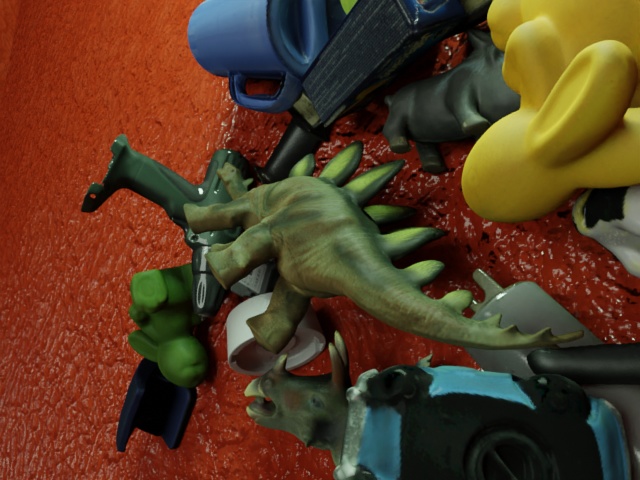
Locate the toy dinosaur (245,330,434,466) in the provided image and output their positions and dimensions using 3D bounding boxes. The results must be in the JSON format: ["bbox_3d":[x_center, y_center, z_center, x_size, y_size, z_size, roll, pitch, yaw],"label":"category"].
[{"bbox_3d":[0.111,0.217,0.400,0.405,0.131,0.192,27,102,40],"label":"toy dinosaur"}]

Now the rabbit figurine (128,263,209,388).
[{"bbox_3d":[-0.217,0.128,0.765,0.159,0.121,0.170,-20,83,47],"label":"rabbit figurine"}]

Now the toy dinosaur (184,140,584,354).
[{"bbox_3d":[-0.001,-0.001,0.492,0.198,0.104,0.472,-36,37,-8],"label":"toy dinosaur"}]

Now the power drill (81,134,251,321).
[{"bbox_3d":[-0.195,-0.033,0.701,0.086,0.207,0.232,142,147,-67],"label":"power drill"}]

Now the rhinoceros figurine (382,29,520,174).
[{"bbox_3d":[0.142,-0.128,0.471,0.190,0.073,0.112,-16,60,46],"label":"rhinoceros figurine"}]

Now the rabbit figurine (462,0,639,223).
[{"bbox_3d":[0.159,-0.081,0.332,0.173,0.122,0.162,-57,18,11],"label":"rabbit figurine"}]

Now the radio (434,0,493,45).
[{"bbox_3d":[0.146,-0.255,0.407,0.230,0.073,0.131,-7,111,63],"label":"radio"}]

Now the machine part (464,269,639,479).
[{"bbox_3d":[0.181,0.110,0.369,0.079,0.079,0.243,-58,48,22],"label":"machine part"}]

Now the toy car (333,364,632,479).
[{"bbox_3d":[0.090,0.135,0.326,0.102,0.162,0.109,89,-171,-68],"label":"toy car"}]

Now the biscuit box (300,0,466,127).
[{"bbox_3d":[0.050,-0.180,0.518,0.062,0.059,0.203,62,157,-1],"label":"biscuit box"}]

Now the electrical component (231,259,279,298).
[{"bbox_3d":[-0.078,0.037,0.683,0.119,0.047,0.074,28,102,44],"label":"electrical component"}]

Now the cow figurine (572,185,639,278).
[{"bbox_3d":[0.242,-0.044,0.322,0.167,0.068,0.098,-40,40,-3],"label":"cow figurine"}]

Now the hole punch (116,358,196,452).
[{"bbox_3d":[-0.259,0.242,0.804,0.116,0.092,0.142,33,110,49],"label":"hole punch"}]

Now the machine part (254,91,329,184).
[{"bbox_3d":[-0.033,-0.124,0.677,0.084,0.039,0.138,45,113,33],"label":"machine part"}]
